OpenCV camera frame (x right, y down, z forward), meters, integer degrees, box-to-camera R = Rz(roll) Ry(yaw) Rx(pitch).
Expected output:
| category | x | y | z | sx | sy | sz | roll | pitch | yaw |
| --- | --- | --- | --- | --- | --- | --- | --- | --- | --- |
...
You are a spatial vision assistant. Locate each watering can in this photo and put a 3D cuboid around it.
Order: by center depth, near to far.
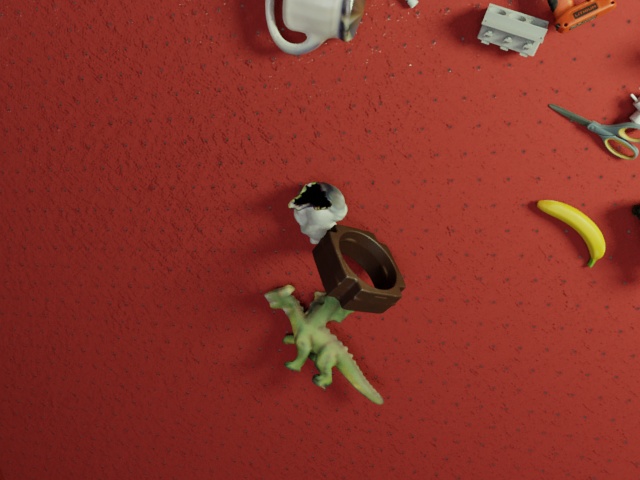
| category | x | y | z | sx | sy | sz | roll | pitch | yaw |
| --- | --- | --- | --- | --- | --- | --- | --- | --- | --- |
| watering can | -0.002 | -0.563 | 1.092 | 0.225 | 0.106 | 0.341 | 17 | 114 | 10 |

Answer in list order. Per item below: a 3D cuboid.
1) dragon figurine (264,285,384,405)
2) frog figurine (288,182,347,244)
| category | x | y | z | sx | sy | sz | roll | pitch | yaw |
| --- | --- | --- | --- | --- | --- | --- | --- | --- | --- |
| dragon figurine | 0.028 | 0.253 | 1.383 | 0.411 | 0.123 | 0.240 | 25 | 107 | 6 |
| frog figurine | 0.004 | -0.065 | 1.288 | 0.137 | 0.126 | 0.156 | -12 | 142 | 13 |
